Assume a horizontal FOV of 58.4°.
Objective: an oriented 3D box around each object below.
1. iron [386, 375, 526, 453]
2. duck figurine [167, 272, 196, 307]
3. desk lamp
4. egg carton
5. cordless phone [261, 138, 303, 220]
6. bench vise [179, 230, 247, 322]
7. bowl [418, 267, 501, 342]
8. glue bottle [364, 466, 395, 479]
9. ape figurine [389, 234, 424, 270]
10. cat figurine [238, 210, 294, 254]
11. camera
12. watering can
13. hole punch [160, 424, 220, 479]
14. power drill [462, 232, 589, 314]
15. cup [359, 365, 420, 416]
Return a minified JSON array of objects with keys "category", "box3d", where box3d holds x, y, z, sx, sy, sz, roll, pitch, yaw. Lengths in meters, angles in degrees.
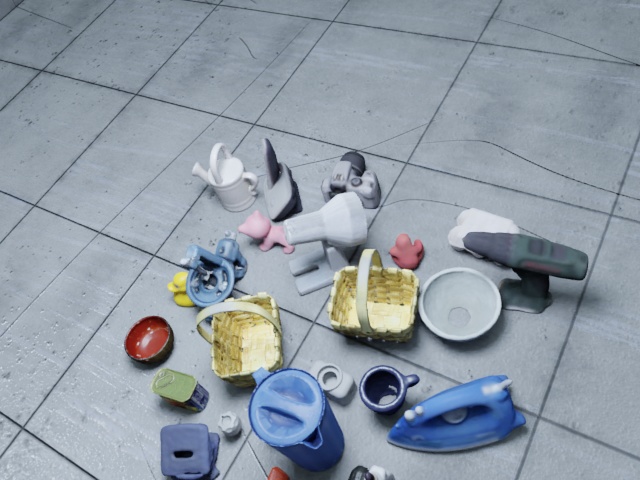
[{"category":"iron","box3d":[0.237,0.314,1.046,0.258,0.142,0.118,-18,53,3]},{"category":"duck figurine","box3d":[-0.315,0.108,1.376,0.104,0.086,0.077,-20,53,1]},{"category":"desk lamp","box3d":[0.012,0.005,1.279,0.203,0.214,0.117,-23,53,-1]},{"category":"egg carton","box3d":[0.368,-0.008,1.281,0.150,0.069,0.107,21,63,27]},{"category":"cordless phone","box3d":[-0.115,-0.154,1.442,0.094,0.185,0.147,-20,53,1]},{"category":"bench vise","box3d":[-0.256,0.055,1.313,0.121,0.220,0.207,-9,54,9]},{"category":"bowl","box3d":[0.290,0.144,1.192,0.167,0.075,0.167,-7,54,10]},{"category":"glue bottle","box3d":[0.096,0.425,0.987,0.037,0.173,0.078,11,59,22]},{"category":"ape figurine","box3d":[0.194,0.019,1.295,0.077,0.092,0.076,-3,55,14]},{"category":"cat figurine","box3d":[-0.128,-0.026,1.399,0.127,0.118,0.067,2,57,17]},{"category":"camera","box3d":[0.085,-0.162,1.446,0.142,0.101,0.137,6,58,19]},{"category":"watering can","box3d":[-0.247,-0.167,1.483,0.172,0.194,0.101,-13,53,7]},{"category":"hole punch","box3d":[-0.260,0.423,1.138,0.108,0.091,0.101,-7,54,11]},{"category":"power drill","box3d":[0.400,0.062,1.136,0.229,0.209,0.075,5,58,19]},{"category":"cup","box3d":[0.140,0.298,1.113,0.117,0.095,0.091,-19,53,2]}]
